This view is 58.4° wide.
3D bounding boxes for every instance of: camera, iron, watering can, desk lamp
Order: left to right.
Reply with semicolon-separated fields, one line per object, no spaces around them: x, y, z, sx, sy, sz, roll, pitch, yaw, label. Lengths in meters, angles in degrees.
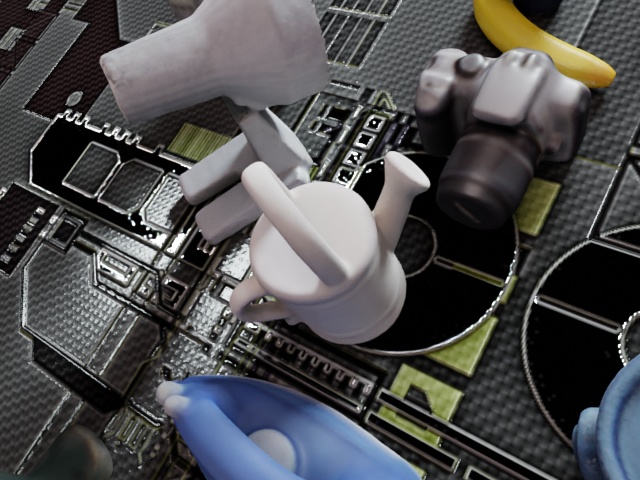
-0.078;-0.120;0.517;0.203;0.214;0.117;-34;58;2;desk lamp
-0.044;0.158;0.408;0.257;0.142;0.119;28;77;30;iron
0.003;0.000;0.438;0.100;0.194;0.173;30;78;30;watering can
0.137;-0.088;0.486;0.142;0.101;0.137;22;74;28;camera

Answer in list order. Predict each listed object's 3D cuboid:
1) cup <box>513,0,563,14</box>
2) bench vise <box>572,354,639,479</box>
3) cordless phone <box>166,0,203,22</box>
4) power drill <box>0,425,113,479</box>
0.211;-0.281;0.558;0.091;0.095;0.118;-6;63;18;cup
0.242;0.095;0.285;0.207;0.220;0.121;-15;60;13;bench vise
-0.102;-0.239;0.602;0.147;0.185;0.094;15;71;27;cordless phone
-0.266;0.180;0.442;0.075;0.209;0.230;30;78;30;power drill
